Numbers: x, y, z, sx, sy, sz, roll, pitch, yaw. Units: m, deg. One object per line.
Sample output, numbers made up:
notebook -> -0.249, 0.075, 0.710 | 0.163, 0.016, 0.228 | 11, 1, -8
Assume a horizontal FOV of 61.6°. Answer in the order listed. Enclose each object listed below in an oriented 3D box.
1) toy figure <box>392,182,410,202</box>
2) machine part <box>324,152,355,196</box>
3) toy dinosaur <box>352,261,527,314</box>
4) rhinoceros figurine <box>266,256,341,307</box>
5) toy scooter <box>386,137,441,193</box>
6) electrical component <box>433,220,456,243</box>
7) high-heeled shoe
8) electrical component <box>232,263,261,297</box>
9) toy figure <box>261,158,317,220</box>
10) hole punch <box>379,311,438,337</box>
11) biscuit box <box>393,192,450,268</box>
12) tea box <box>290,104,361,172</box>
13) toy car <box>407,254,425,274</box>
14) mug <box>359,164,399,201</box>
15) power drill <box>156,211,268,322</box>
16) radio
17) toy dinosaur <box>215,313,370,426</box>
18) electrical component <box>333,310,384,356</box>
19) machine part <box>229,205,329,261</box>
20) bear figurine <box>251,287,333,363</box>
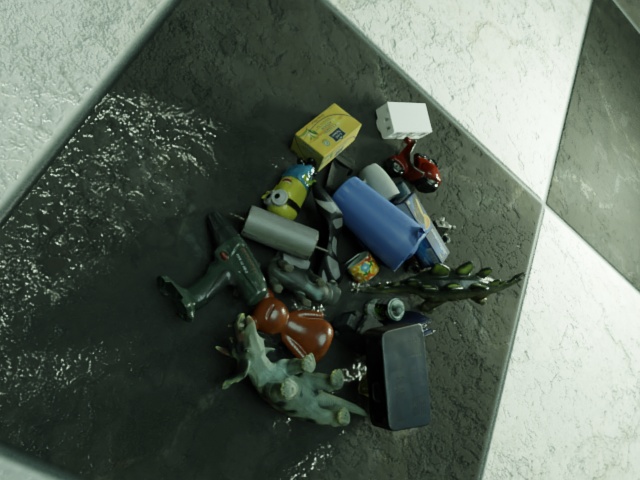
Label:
toy figure -> 0.246, -0.087, 1.502 | 0.064, 0.058, 0.154 | -32, 101, -28
machine part -> 0.046, -0.172, 1.405 | 0.084, 0.039, 0.139 | 38, 59, -25
toy dinosaur -> 0.317, 0.118, 1.412 | 0.472, 0.198, 0.105 | -8, 68, -2
rhinoceros figurine -> -0.036, 0.102, 1.224 | 0.190, 0.112, 0.073 | 25, 91, -22
toy scooter -> 0.275, -0.221, 1.546 | 0.184, 0.075, 0.135 | 21, 66, -22
electrical component -> 0.335, -0.016, 1.538 | 0.102, 0.078, 0.045 | 10, 48, -37
high-heeled shoe -> -0.003, -0.004, 1.295 | 0.145, 0.086, 0.248 | -32, 103, -10
electrical component -> -0.167, 0.088, 1.209 | 0.063, 0.021, 0.094 | 24, 65, -27
toy figure -> -0.063, -0.119, 1.295 | 0.089, 0.082, 0.180 | 45, 55, -17
hole punch -> 0.214, 0.226, 1.371 | 0.142, 0.116, 0.092 | -11, 76, -35
biscuit box -> 0.267, -0.024, 1.438 | 0.202, 0.059, 0.063 | 57, 45, -12
tea box -> 0.016, -0.263, 1.373 | 0.098, 0.068, 0.169 | 38, 56, 8
toy car -> 0.225, 0.004, 1.466 | 0.202, 0.053, 0.089 | 47, 52, -19
mug -> 0.143, -0.144, 1.442 | 0.109, 0.081, 0.107 | -26, 82, -28
power drill -> -0.235, 0.063, 1.130 | 0.207, 0.086, 0.232 | -30, 74, -37
radio -> 0.175, 0.307, 1.216 | 0.131, 0.073, 0.229 | -1, 83, -34
toy dinosaur -> -0.061, 0.319, 1.151 | 0.404, 0.192, 0.131 | 48, 50, -34
electrical component -> 0.099, 0.224, 1.291 | 0.134, 0.115, 0.058 | 39, 57, -19
machine part -> -0.093, -0.016, 1.227 | 0.243, 0.079, 0.079 | 20, 67, -10
bear figurine -> -0.074, 0.199, 1.203 | 0.196, 0.132, 0.120 | 23, 64, -6
